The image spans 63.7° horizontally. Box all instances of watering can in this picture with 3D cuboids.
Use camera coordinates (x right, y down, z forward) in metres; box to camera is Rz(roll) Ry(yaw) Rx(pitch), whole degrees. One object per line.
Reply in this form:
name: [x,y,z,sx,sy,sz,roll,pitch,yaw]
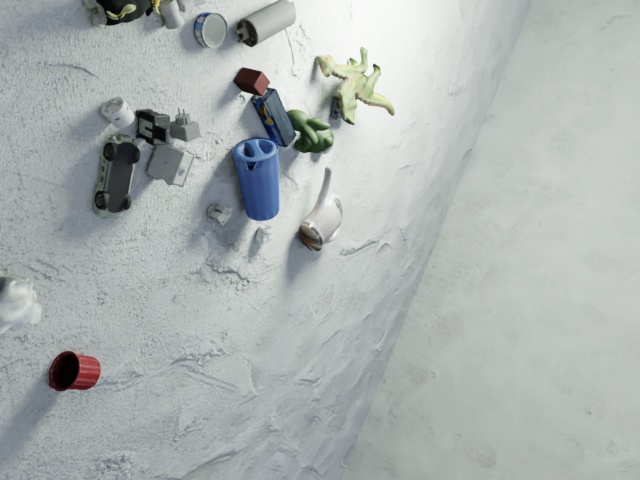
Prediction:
watering can: [0.006,-0.097,1.930,0.105,0.228,0.339,23,-31,30]

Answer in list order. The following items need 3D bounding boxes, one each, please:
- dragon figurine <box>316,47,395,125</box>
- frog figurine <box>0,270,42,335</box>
dragon figurine: [0.128,-0.508,1.804,0.122,0.247,0.404,4,-33,47]
frog figurine: [-0.637,0.141,1.054,0.122,0.140,0.156,-4,-40,30]
